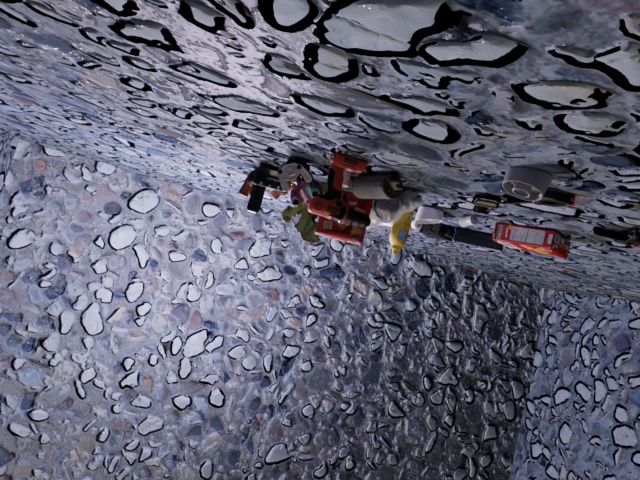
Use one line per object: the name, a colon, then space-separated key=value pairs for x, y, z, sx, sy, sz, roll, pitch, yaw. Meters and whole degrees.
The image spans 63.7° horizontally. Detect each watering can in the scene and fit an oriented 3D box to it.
watering can: x=0.218 y=-0.091 z=2.227 sx=0.348 sy=0.104 sz=0.223 roll=17 pitch=177 yaw=6

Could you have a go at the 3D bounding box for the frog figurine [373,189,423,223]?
frog figurine: x=0.264 y=-0.114 z=1.700 sx=0.159 sy=0.120 sz=0.140 roll=4 pitch=-155 yaw=20

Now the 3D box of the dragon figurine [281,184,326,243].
dragon figurine: x=0.006 y=-0.100 z=1.986 sx=0.412 sy=0.244 sz=0.121 roll=14 pitch=170 yaw=38
